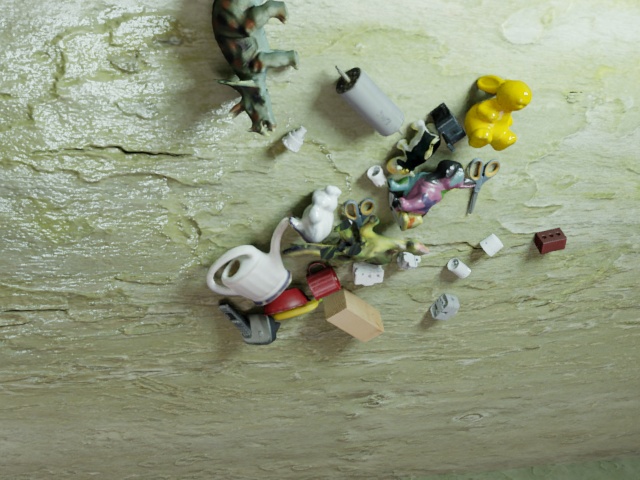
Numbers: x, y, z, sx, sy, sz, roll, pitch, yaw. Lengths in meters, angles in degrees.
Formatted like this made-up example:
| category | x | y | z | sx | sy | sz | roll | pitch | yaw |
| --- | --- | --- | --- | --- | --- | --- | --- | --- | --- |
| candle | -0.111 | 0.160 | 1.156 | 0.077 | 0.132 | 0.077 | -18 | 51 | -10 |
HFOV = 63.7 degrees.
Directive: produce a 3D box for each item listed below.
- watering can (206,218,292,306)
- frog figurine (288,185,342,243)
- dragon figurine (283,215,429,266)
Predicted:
| category | x | y | z | sx | sy | sz | roll | pitch | yaw |
| --- | --- | --- | --- | --- | --- | --- | --- | --- | --- |
| watering can | -0.166 | 0.077 | 1.496 | 0.344 | 0.106 | 0.221 | -33 | 131 | 21 |
| frog figurine | 0.004 | -0.070 | 1.385 | 0.158 | 0.124 | 0.136 | -35 | 163 | 11 |
| dragon figurine | 0.117 | 0.039 | 1.506 | 0.408 | 0.124 | 0.240 | -10 | 152 | 35 |
